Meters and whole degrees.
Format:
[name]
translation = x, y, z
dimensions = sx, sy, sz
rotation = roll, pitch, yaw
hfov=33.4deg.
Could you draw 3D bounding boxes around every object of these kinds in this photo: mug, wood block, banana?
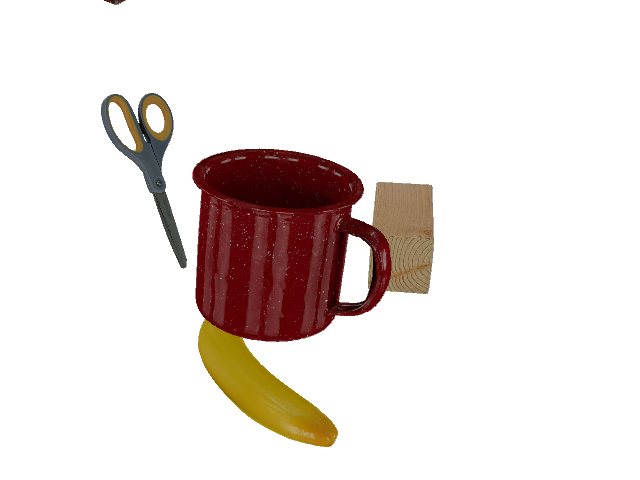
[mug]
translation = -0.016, 0.006, 0.586
dimensions = 0.117, 0.081, 0.093
rotation = 16, 25, 20
[wood block]
translation = 0.123, -0.008, 1.612
dimensions = 0.091, 0.090, 0.206
rotation = 4, 25, 3
[banana]
translation = -0.054, 0.101, 0.845
dimensions = 0.069, 0.037, 0.198
rotation = -7, 29, -22

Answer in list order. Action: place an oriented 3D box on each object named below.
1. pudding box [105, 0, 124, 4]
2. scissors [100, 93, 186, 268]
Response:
[pudding box]
translation = -0.164, -0.226, 0.818
dimensions = 0.090, 0.039, 0.113
rotation = 23, 35, 12
[scissors]
translation = -0.173, -0.077, 1.183
dimensions = 0.016, 0.201, 0.096
rotation = -15, 20, 46
